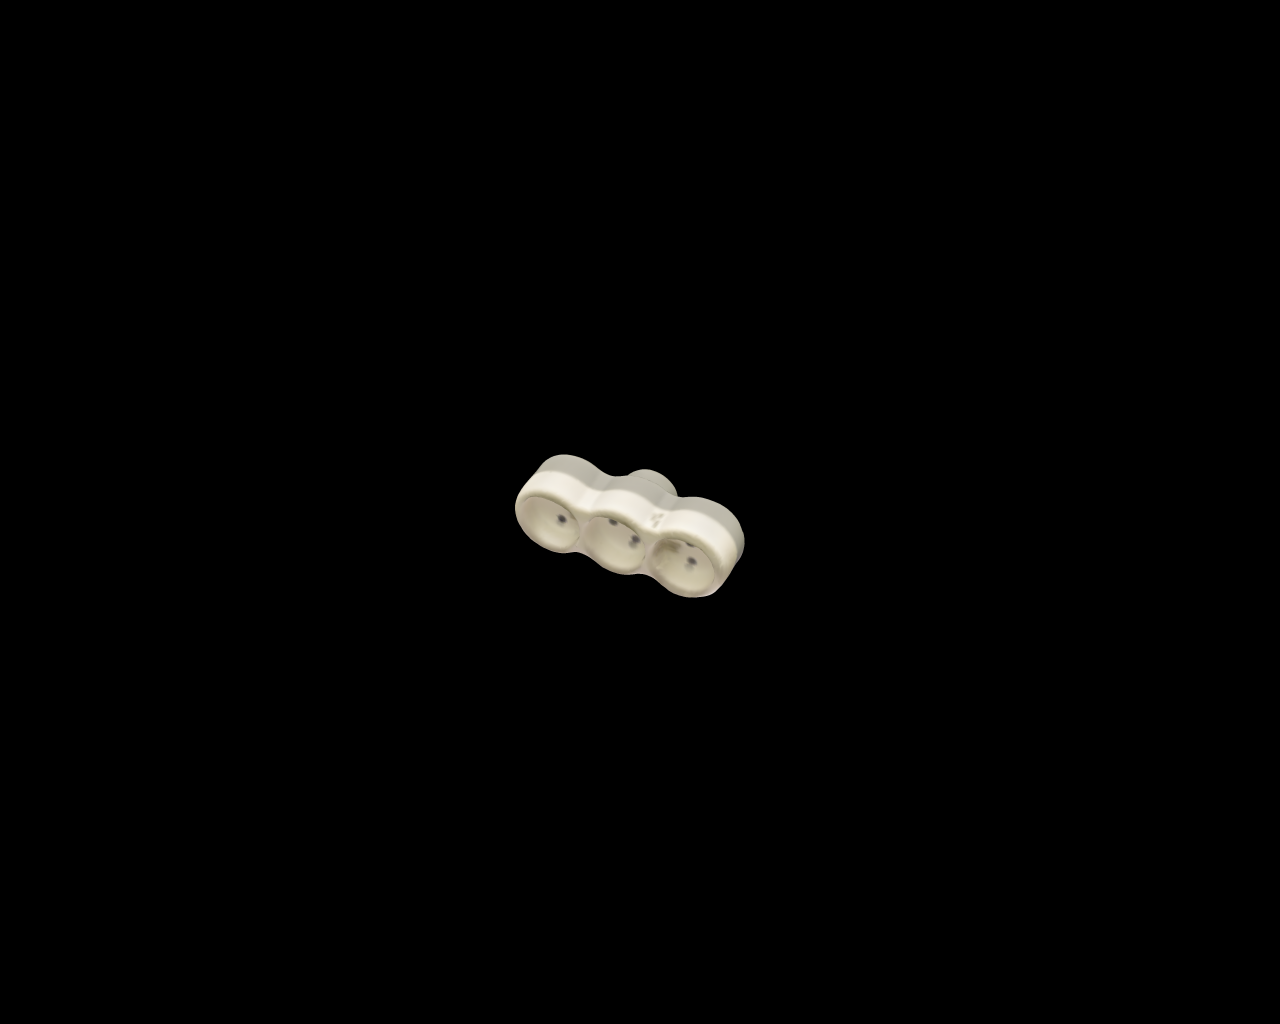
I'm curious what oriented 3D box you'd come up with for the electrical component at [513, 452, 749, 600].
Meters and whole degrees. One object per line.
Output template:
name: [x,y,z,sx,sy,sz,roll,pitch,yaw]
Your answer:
electrical component: [0.001,-0.003,0.650,0.138,0.052,0.074,18,44,19]
